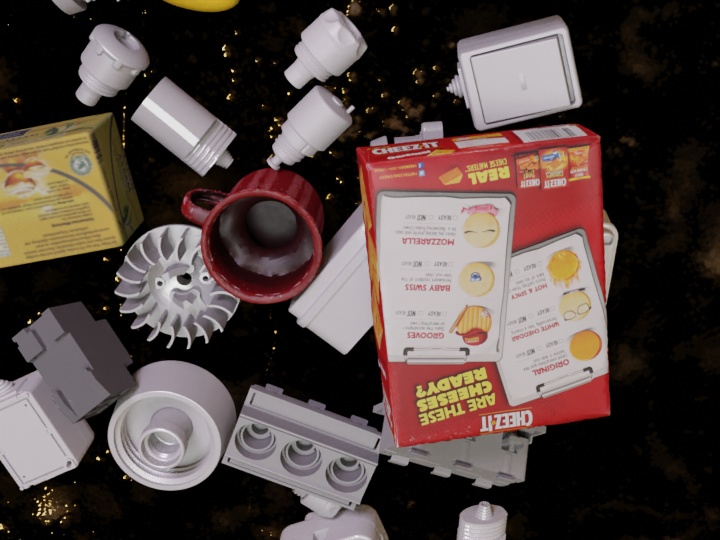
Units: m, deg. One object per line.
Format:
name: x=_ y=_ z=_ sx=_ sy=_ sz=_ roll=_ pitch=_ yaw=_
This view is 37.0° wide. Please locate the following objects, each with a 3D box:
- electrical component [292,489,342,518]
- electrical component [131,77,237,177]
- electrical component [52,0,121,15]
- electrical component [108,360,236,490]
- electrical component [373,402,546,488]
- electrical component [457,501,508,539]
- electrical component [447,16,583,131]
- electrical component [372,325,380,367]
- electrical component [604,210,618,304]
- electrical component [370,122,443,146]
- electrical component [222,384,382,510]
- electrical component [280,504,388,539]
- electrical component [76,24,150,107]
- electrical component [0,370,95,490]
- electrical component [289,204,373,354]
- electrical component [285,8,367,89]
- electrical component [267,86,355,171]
electrical component: x=-0.044 y=0.193 z=0.961 sx=0.061 sy=0.035 sz=0.035 roll=33 pitch=111 yaw=-6
electrical component: x=-0.133 y=-0.108 z=0.841 sx=0.081 sy=0.043 sz=0.043 roll=39 pitch=110 yaw=-11
electrical component: x=-0.207 y=-0.223 z=0.800 sx=0.055 sy=0.048 sz=0.066 roll=-34 pitch=106 yaw=8
electrical component: x=-0.166 y=0.140 z=0.935 sx=0.108 sy=0.060 sz=0.108 roll=2 pitch=112 yaw=4
electrical component: x=0.080 y=0.136 z=0.889 sx=0.121 sy=0.063 sz=0.079 roll=19 pitch=156 yaw=-19
electrical component: x=0.108 y=0.244 z=0.964 sx=0.043 sy=0.043 sz=0.081 roll=4 pitch=112 yaw=3
electrical component: x=0.111 y=-0.144 z=0.798 sx=0.096 sy=0.061 sz=0.061 roll=-13 pitch=110 yaw=9
electrical component: x=0.052 y=0.048 z=0.880 sx=0.096 sy=0.061 sz=0.061 roll=6 pitch=112 yaw=2
electrical component: x=0.141 y=-0.010 z=0.851 sx=0.113 sy=0.057 sz=0.078 roll=6 pitch=112 yaw=2
electrical component: x=0.037 y=-0.081 z=0.838 sx=0.055 sy=0.048 sz=0.066 roll=-4 pitch=112 yaw=-2
electrical component: x=-0.047 y=0.147 z=0.927 sx=0.121 sy=0.063 sz=0.078 roll=21 pitch=112 yaw=-4
electrical component: x=-0.024 y=0.252 z=0.969 sx=0.095 sy=0.059 sz=0.053 roll=-19 pitch=109 yaw=11
electrical component: x=-0.196 y=-0.154 z=0.828 sx=0.048 sy=0.048 sz=0.062 roll=38 pitch=116 yaw=-11
electrical component: x=-0.286 y=0.130 z=0.940 sx=0.062 sy=0.061 sz=0.096 roll=-24 pitch=108 yaw=14
electrical component: x=0.000 y=0.000 z=0.855 sx=0.057 sy=0.078 sz=0.113 roll=37 pitch=110 yaw=-11
electrical component: x=-0.029 y=-0.163 z=0.811 sx=0.062 sy=0.043 sz=0.043 roll=-39 pitch=104 yaw=19
electrical component: x=-0.042 y=-0.107 z=0.835 sx=0.078 sy=0.040 sz=0.040 roll=-42 pitch=103 yaw=19
